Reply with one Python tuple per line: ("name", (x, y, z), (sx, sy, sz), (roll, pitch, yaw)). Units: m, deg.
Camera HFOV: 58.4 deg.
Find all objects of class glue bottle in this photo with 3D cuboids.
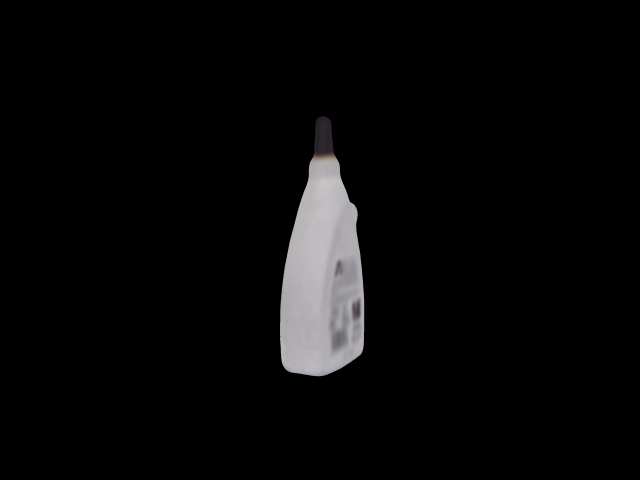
("glue bottle", (0.004, 0.001, 0.400), (0.037, 0.173, 0.078), (2, 4, 28))
